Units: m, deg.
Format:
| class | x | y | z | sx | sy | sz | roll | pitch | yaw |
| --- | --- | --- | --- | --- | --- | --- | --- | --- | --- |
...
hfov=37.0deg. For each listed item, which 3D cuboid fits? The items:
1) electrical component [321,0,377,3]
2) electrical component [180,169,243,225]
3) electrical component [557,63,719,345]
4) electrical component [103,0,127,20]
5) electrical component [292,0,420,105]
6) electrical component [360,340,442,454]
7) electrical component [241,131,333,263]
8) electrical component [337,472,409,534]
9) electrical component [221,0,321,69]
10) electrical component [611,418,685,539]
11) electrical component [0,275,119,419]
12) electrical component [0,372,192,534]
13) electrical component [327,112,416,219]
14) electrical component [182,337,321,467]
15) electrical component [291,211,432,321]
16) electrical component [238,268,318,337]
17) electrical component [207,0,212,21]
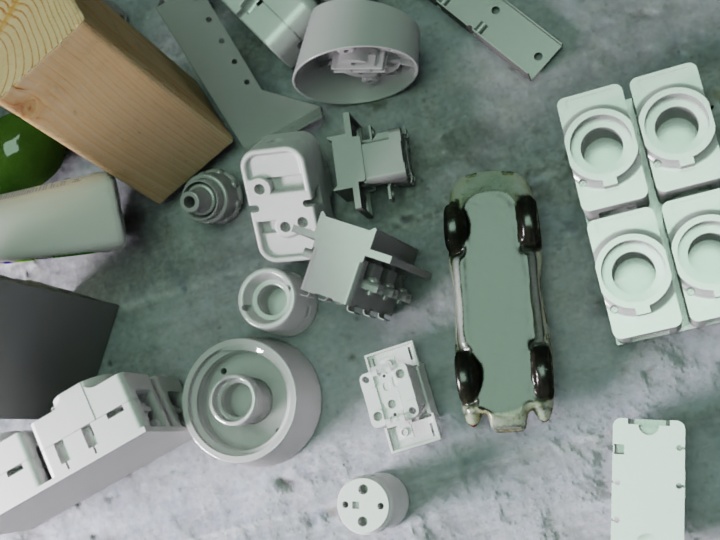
| class | x | y | z | sx | sy | sz | roll | pitch | yaw |
| --- | --- | --- | --- | --- | --- | --- | --- | --- | --- |
| electrical component | -0.014 | -0.238 | 0.900 | 0.045 | 0.055 | 0.045 | -2 | 82 | 17 |
| electrical component | -0.130 | -0.060 | 0.902 | 0.048 | 0.062 | 0.048 | 3 | 99 | 16 |
| electrical component | 0.220 | -0.048 | 0.800 | 0.105 | 0.060 | 0.186 | -14 | 78 | 14 |
| electrical component | -0.270 | -0.202 | 0.944 | 0.056 | 0.109 | 0.108 | 20 | 88 | 21 |
| electrical component | -0.001 | -0.173 | 0.866 | 0.099 | 0.099 | 0.064 | 5 | 77 | 17 |
| electrical component | 0.030 | 0.098 | 0.833 | 0.042 | 0.064 | 0.081 | -19 | 76 | 12 |
| electrical component | -0.056 | -0.061 | 0.872 | 0.054 | 0.059 | 0.095 | -5 | 111 | 15 |
| electrical component | 0.010 | 0.180 | 0.831 | 0.045 | 0.055 | 0.045 | -2 | 81 | 16 |
| electrical component | -0.074 | -0.227 | 0.917 | 0.059 | 0.054 | 0.095 | -45 | 72 | 6 |
| electrical component | 0.208 | 0.153 | 0.775 | 0.050 | 0.056 | 0.089 | 1 | 82 | 17 |
| electrical component | -0.282 | 0.061 | 0.867 | 0.060 | 0.186 | 0.105 | 16 | 87 | 18 |
| electrical component | -0.238 | 0.149 | 0.883 | 0.186 | 0.105 | 0.060 | -30 | 75 | 10 |
| electrical component | 0.011 | -0.087 | 0.878 | 0.064 | 0.042 | 0.081 | -10 | 80 | 12 |
| electrical component | -0.092 | 0.105 | 0.870 | 0.108 | 0.060 | 0.108 | -3 | 81 | 16 |
| electrical component | 0.000 | 0.000 | 0.826 | 0.079 | 0.121 | 0.063 | 18 | 90 | 18 |
| electrical component | -0.068 | 0.026 | 0.881 | 0.055 | 0.047 | 0.055 | -2 | 81 | 16 |
| electrical component | -0.152 | -0.242 | 0.936 | 0.044 | 0.065 | 0.044 | -3 | 66 | 6 |
